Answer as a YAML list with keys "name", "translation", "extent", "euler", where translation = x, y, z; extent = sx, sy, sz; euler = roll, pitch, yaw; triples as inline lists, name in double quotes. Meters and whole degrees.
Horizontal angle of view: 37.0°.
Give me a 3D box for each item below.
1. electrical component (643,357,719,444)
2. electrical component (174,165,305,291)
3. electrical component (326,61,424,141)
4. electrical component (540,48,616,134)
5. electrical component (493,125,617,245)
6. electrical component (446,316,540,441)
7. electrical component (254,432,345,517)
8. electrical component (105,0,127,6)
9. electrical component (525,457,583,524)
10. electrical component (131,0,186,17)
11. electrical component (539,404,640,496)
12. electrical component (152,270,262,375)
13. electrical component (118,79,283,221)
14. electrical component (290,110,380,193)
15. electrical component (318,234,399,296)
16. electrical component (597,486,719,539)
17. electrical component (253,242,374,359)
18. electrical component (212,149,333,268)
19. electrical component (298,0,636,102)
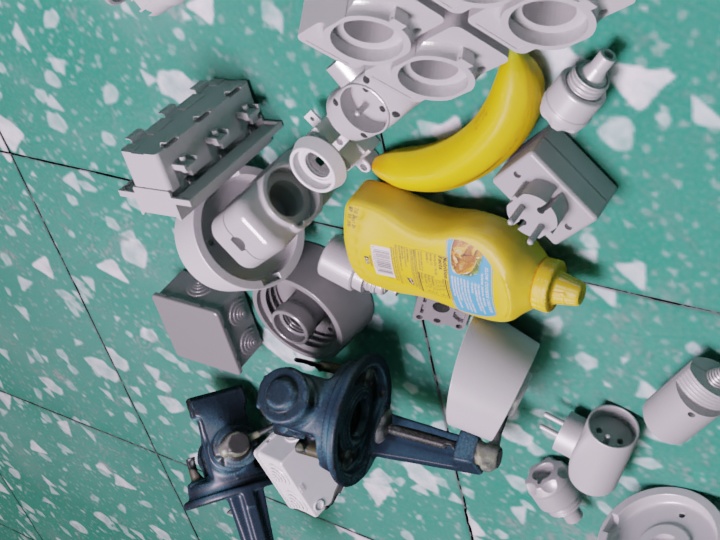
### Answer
- name: "electrical component"
  translation: [0.251, 0.094, 0.805]
  extent: [0.043, 0.043, 0.081]
  euler: [35, 144, 6]
- name: "electrical component"
  translation: [-0.110, -0.032, 0.939]
  extent: [0.108, 0.108, 0.060]
  euler: [52, 148, -16]
- name: "electrical component"
  translation: [0.002, -0.140, 0.774]
  extent: [0.079, 0.044, 0.077]
  euler: [48, 143, -12]
- name: "electrical component"
  translation: [0.142, -0.117, 0.685]
  extent: [0.035, 0.035, 0.061]
  euler: [38, 141, 3]
- name: "electrical component"
  translation: [0.126, -0.048, 0.736]
  extent: [0.066, 0.076, 0.047]
  euler: [45, 144, -6]
- name: "electrical component"
  translation: [0.105, 0.088, 0.883]
  extent: [0.064, 0.099, 0.099]
  euler: [27, 142, 8]
- name: "electrical component"
  translation: [-0.050, 0.199, 1.135]
  extent: [0.048, 0.100, 0.099]
  euler: [11, 137, 50]
- name: "electrical component"
  translation: [-0.208, -0.246, 0.852]
  extent: [0.065, 0.044, 0.044]
  euler: [40, 144, 8]
- name: "electrical component"
  translation: [0.182, 0.205, 0.984]
  extent: [0.043, 0.043, 0.062]
  euler: [-11, 122, 47]
- name: "electrical component"
  translation: [-0.154, -0.220, 0.833]
  extent: [0.040, 0.040, 0.046]
  euler: [52, 148, -17]
- name: "electrical component"
  translation: [0.190, 0.145, 0.913]
  extent: [0.079, 0.043, 0.077]
  euler: [27, 142, 18]
- name: "electrical component"
  translation: [-0.156, 0.052, 1.113]
  extent: [0.100, 0.048, 0.099]
  euler: [13, 136, 31]
- name: "electrical component"
  translation: [-0.132, -0.102, 0.868]
  extent: [0.079, 0.121, 0.063]
  euler: [10, 132, 34]
- name: "electrical component"
  translation: [-0.023, -0.093, 0.837]
  extent: [0.066, 0.055, 0.048]
  euler: [46, 144, -8]
- name: "electrical component"
  translation: [0.000, 0.000, 0.928]
  extent: [0.078, 0.040, 0.040]
  euler: [27, 142, 17]
- name: "electrical component"
  translation: [0.261, 0.244, 0.906]
  extent: [0.108, 0.108, 0.060]
  euler: [4, 137, 39]
- name: "electrical component"
  translation: [-0.049, 0.034, 0.991]
  extent: [0.108, 0.060, 0.108]
  euler: [24, 141, 21]
- name: "electrical component"
  translation: [-0.069, -0.053, 0.886]
  extent: [0.053, 0.095, 0.059]
  euler: [47, 143, -10]
- name: "electrical component"
  translation: [0.060, -0.167, 0.643]
  extent: [0.105, 0.060, 0.186]
  euler: [22, 155, -34]
